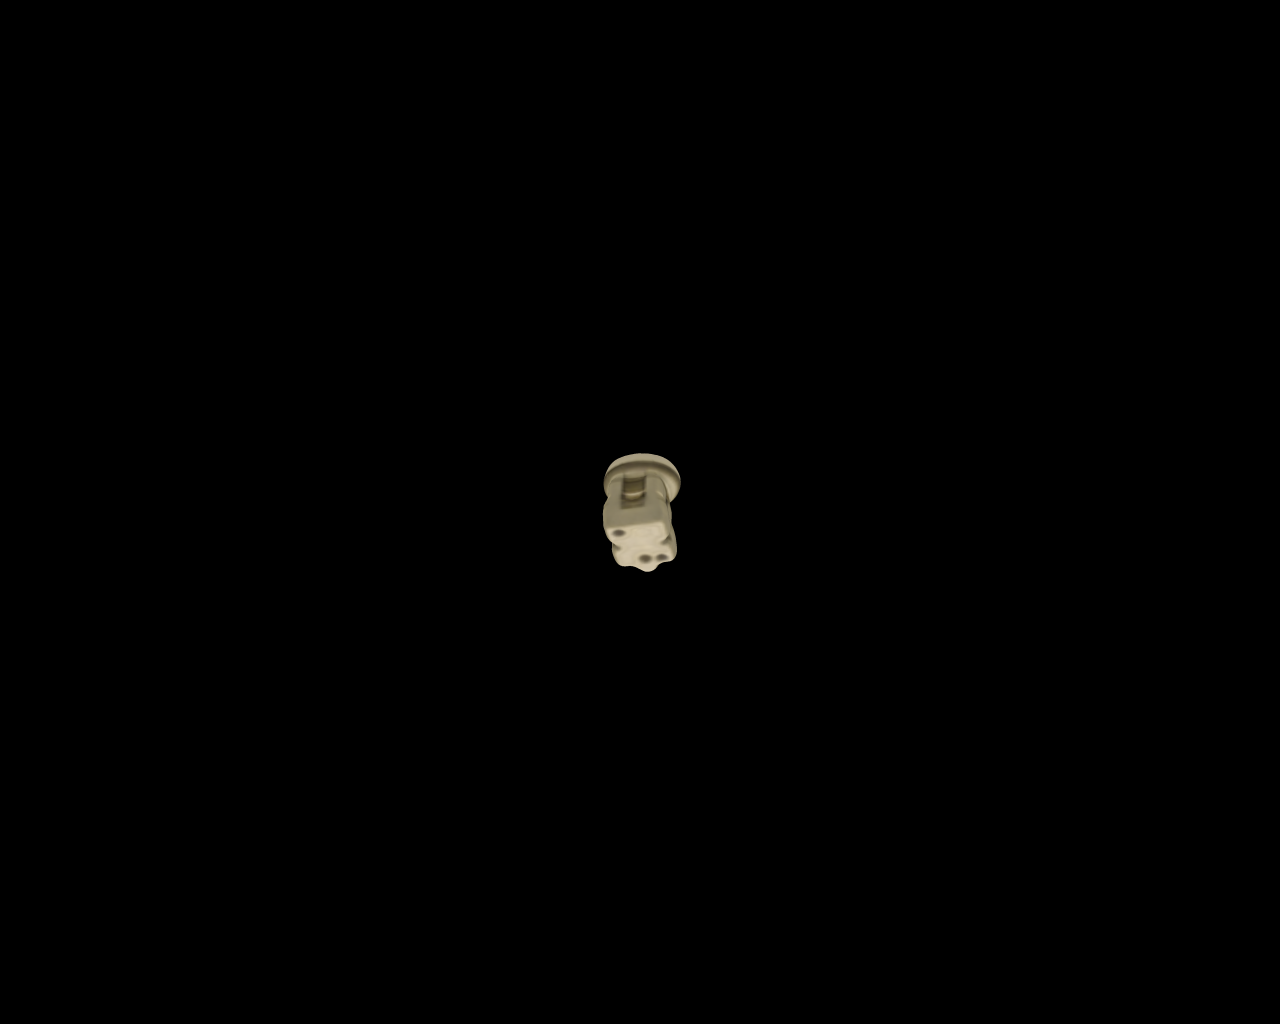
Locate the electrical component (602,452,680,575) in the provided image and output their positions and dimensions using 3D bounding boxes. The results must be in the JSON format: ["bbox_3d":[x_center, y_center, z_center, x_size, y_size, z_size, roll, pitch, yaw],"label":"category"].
[{"bbox_3d":[0.001,-0.003,0.650,0.048,0.055,0.066,-6,-36,8],"label":"electrical component"}]
